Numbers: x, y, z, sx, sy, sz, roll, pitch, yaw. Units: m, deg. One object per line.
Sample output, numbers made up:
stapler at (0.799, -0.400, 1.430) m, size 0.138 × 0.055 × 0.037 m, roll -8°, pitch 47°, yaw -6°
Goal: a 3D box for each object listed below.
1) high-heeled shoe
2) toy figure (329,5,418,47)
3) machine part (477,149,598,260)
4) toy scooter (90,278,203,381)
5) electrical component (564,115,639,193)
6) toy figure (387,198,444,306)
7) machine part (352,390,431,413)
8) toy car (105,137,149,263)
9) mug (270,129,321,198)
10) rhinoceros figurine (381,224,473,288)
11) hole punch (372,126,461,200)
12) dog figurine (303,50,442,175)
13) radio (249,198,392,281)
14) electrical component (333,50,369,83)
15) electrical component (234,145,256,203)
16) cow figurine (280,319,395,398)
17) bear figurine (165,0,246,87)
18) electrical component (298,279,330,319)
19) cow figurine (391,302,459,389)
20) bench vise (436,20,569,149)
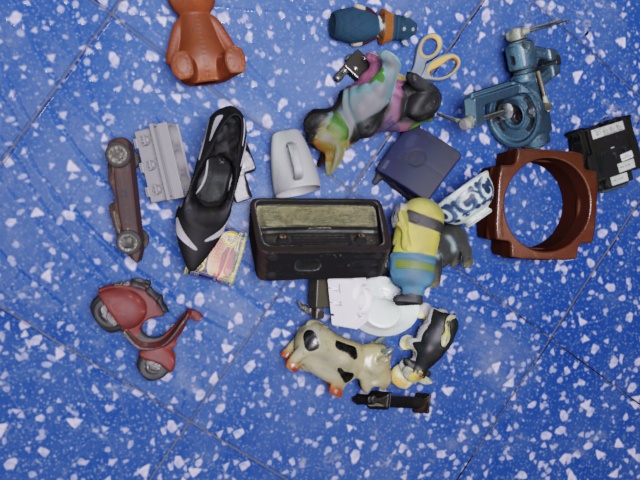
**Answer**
high-heeled shoe at (-0.158, -0.074, 0.812) m, size 0.086 × 0.145 × 0.248 m, roll 9°, pitch 84°, yaw -24°
toy figure at (0.095, -0.375, 0.940) m, size 0.154 × 0.064 × 0.058 m, roll -3°, pitch 56°, yaw -15°
machine part at (0.401, -0.065, 0.999) m, size 0.201 × 0.087 × 0.201 m, roll 1°, pitch 94°, yaw -10°
toy scooter at (-0.278, 0.131, 0.893) m, size 0.135 × 0.075 × 0.183 m, roll -36°, pitch 102°, yaw -6°
electrical component at (0.547, -0.160, 1.034) m, size 0.115 × 0.058 × 0.134 m, roll -16°, pitch 96°, yaw -7°
toy figure at (0.159, 0.019, 0.896) m, size 0.089 × 0.082 × 0.180 m, roll 5°, pitch 80°, yaw -11°
machine part at (0.134, 0.294, 0.981) m, size 0.139 × 0.084 × 0.039 m, roll 10°, pitch 66°, yaw -19°
toy car at (-0.314, -0.063, 0.868) m, size 0.053 × 0.089 × 0.202 m, roll -5°, pitch 95°, yaw -11°
mug at (-0.050, -0.133, 0.908) m, size 0.081 × 0.109 × 0.107 m, roll -14°, pitch 83°, yaw -2°
rhinoceros figurine at (0.184, 0.030, 0.970) m, size 0.190 × 0.073 × 0.112 m, roll -21°, pitch 98°, yaw -8°
hole punch at (0.173, -0.134, 0.954) m, size 0.116 × 0.092 × 0.142 m, roll 37°, pitch 90°, yaw -6°
dog figurine at (0.081, -0.199, 0.918) m, size 0.191 × 0.109 × 0.219 m, roll 29°, pitch 101°, yaw -24°
radio at (-0.002, -0.003, 0.902) m, size 0.230 × 0.131 × 0.073 m, roll -1°, pitch 135°, yaw -9°
electrical component at (0.072, -0.305, 0.958) m, size 0.063 × 0.021 × 0.094 m, roll 42°, pitch 86°, yaw -9°
electrical component at (-0.146, -0.124, 0.915) m, size 0.075 × 0.048 × 0.119 m, roll -22°, pitch 97°, yaw -8°
cow figurine at (0.044, 0.207, 0.951) m, size 0.195 × 0.085 × 0.127 m, roll 32°, pitch 95°, yaw -13°
bear figurine at (-0.193, -0.350, 0.857) m, size 0.120 × 0.132 × 0.195 m, roll -8°, pitch 101°, yaw -15°
electrical component at (0.000, 0.088, 0.958) m, size 0.078 × 0.045 × 0.102 m, roll -7°, pitch 98°, yaw -38°
cow figurine at (0.192, 0.201, 0.970) m, size 0.068 × 0.098 × 0.167 m, roll 27°, pitch 88°, yaw -17°
bench vise at (0.333, -0.256, 0.949) m, size 0.241 × 0.129 × 0.223 m, roll -22°, pitch 117°, yaw -26°
